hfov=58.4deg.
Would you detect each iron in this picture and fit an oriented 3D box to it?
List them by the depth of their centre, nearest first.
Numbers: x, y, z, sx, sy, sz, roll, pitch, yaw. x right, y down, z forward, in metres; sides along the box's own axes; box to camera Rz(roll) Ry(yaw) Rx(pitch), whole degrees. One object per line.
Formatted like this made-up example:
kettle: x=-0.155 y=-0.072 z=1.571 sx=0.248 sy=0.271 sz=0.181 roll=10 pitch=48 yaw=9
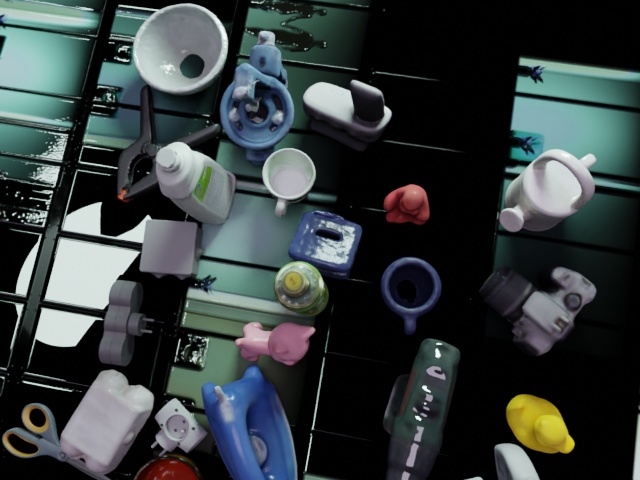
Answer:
iron: x=-0.100 y=0.324 z=0.855 sx=0.118 sy=0.141 sz=0.258 roll=-23 pitch=79 yaw=0

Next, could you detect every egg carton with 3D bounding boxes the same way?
egg carton: x=-0.337 y=0.290 z=0.913 sx=0.107 sy=0.069 sz=0.150 roll=28 pitch=83 yaw=8

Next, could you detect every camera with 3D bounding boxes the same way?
camera: x=0.330 y=0.089 z=0.889 sx=0.136 sy=0.101 sz=0.143 roll=39 pitch=85 yaw=9

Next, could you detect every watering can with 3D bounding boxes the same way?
watering can: x=0.350 y=-0.073 z=0.870 sx=0.101 sy=0.194 sz=0.173 roll=30 pitch=83 yaw=9

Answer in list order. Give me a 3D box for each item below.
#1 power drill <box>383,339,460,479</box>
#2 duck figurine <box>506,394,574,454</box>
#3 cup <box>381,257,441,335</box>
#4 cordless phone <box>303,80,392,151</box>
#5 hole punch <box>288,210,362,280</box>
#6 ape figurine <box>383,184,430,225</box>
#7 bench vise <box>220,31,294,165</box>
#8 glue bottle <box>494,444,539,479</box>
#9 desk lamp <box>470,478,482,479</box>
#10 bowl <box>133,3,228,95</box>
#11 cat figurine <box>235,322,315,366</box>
power drill: x=0.137 y=0.256 z=0.817 sx=0.075 sy=0.208 sz=0.230 roll=17 pitch=81 yaw=7
duck figurine: x=0.335 y=0.281 z=0.862 sx=0.104 sy=0.086 sz=0.077 roll=41 pitch=85 yaw=10
cup: x=0.140 y=0.092 z=0.904 sx=0.091 sy=0.095 sz=0.118 roll=0 pitch=80 yaw=4
cordless phone: x=0.042 y=-0.227 z=0.922 sx=0.147 sy=0.185 sz=0.094 roll=21 pitch=82 yaw=7
hole punch: x=0.009 y=0.003 z=0.931 sx=0.108 sy=0.091 sz=0.101 roll=15 pitch=81 yaw=6
ape figurine: x=0.146 y=-0.059 z=0.932 sx=0.077 sy=0.092 sz=0.076 roll=41 pitch=85 yaw=10
bench vise: x=-0.112 y=-0.246 z=0.917 sx=0.121 sy=0.220 sz=0.207 roll=-13 pitch=79 yaw=2
glue bottle: x=0.286 y=0.340 z=0.810 sx=0.037 sy=0.173 sz=0.078 roll=-6 pitch=79 yaw=3
desk lamp: x=0.157 y=0.416 z=0.785 sx=0.203 sy=0.213 sz=0.118 roll=-16 pitch=79 yaw=1
bowl: x=-0.238 y=-0.324 z=1.013 sx=0.167 sy=0.075 sz=0.167 roll=-1 pitch=80 yaw=4
cat figurine: x=-0.070 y=0.161 z=0.894 sx=0.127 sy=0.118 sz=0.067 roll=1 pitch=80 yaw=4
